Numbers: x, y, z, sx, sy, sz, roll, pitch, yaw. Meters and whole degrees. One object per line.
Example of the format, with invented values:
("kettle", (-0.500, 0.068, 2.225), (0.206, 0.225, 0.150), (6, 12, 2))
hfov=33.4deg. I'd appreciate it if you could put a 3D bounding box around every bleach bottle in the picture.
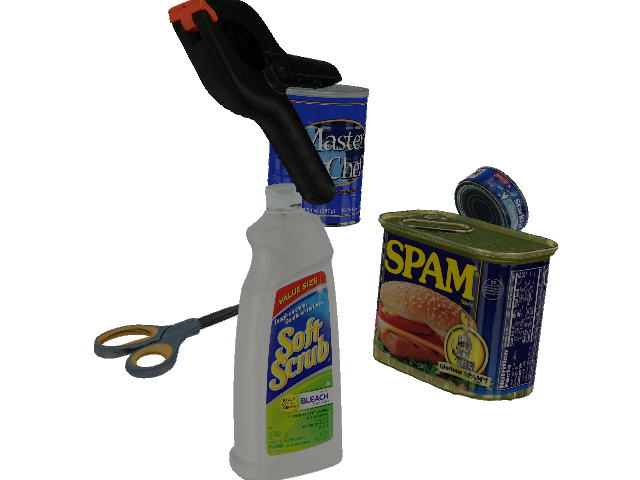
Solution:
("bleach bottle", (-0.034, 0.077, 0.930), (0.102, 0.251, 0.068), (-8, 12, -25))

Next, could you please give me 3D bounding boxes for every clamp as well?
("clamp", (-0.037, -0.099, 0.724), (0.039, 0.120, 0.171), (-25, -32, 30))

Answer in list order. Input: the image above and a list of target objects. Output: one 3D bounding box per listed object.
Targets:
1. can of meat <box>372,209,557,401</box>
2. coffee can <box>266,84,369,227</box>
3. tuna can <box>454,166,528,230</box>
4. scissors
("can of meat", (0.076, 0.034, 0.591), (0.057, 0.084, 0.102), (-7, 17, -39))
("coffee can", (-0.004, -0.093, 1.127), (0.103, 0.140, 0.103), (3, 12, -1))
("tuna can", (0.194, -0.039, 1.217), (0.033, 0.086, 0.086), (-34, 16, -26))
("scissors", (-0.138, 0.103, 1.133), (0.201, 0.016, 0.096), (-9, 31, -26))
